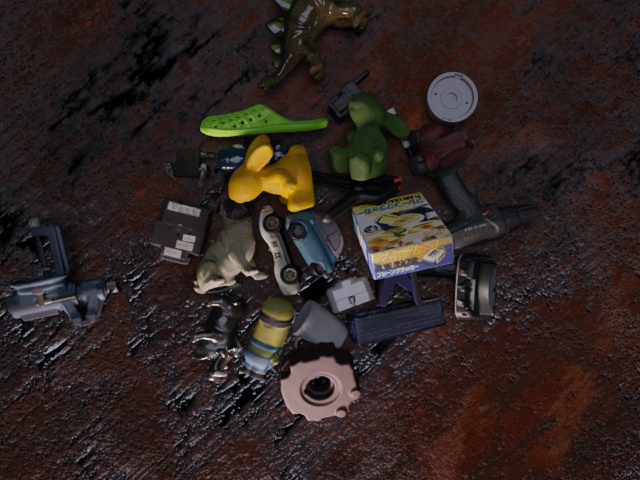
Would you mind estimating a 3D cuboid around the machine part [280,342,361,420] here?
[{"bbox_3d":[-0.001,0.301,1.136,0.179,0.056,0.179,-1,112,-2],"label":"machine part"}]

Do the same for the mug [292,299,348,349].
[{"bbox_3d":[0.000,0.199,1.156,0.107,0.081,0.109,27,84,-10],"label":"mug"}]

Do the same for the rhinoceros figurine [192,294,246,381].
[{"bbox_3d":[-0.216,0.207,1.162,0.112,0.073,0.190,16,87,-11],"label":"rhinoceros figurine"}]

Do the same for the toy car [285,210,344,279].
[{"bbox_3d":[-0.002,-0.003,1.143,0.103,0.109,0.161,-32,91,2],"label":"toy car"}]

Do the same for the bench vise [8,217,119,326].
[{"bbox_3d":[-0.550,0.067,1.132,0.224,0.129,0.240,-10,97,1],"label":"bench vise"}]

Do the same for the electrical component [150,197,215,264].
[{"bbox_3d":[-0.301,-0.017,1.167,0.115,0.058,0.134,16,89,2],"label":"electrical component"}]

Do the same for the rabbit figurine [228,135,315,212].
[{"bbox_3d":[-0.105,-0.128,1.105,0.173,0.122,0.162,-10,119,-8],"label":"rabbit figurine"}]

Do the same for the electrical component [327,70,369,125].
[{"bbox_3d":[0.071,-0.311,1.168,0.119,0.075,0.048,-40,89,-4],"label":"electrical component"}]

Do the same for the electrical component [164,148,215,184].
[{"bbox_3d":[-0.286,-0.163,1.174,0.102,0.045,0.078,9,91,0],"label":"electrical component"}]

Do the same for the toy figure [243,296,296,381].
[{"bbox_3d":[-0.109,0.210,1.149,0.082,0.089,0.180,24,86,-5],"label":"toy figure"}]

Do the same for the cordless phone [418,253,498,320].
[{"bbox_3d":[0.288,0.099,1.171,0.184,0.088,0.146,4,90,11],"label":"cordless phone"}]

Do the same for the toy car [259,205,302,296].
[{"bbox_3d":[-0.087,0.022,1.159,0.056,0.073,0.201,-19,90,4],"label":"toy car"}]

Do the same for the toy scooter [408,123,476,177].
[{"bbox_3d":[0.253,-0.196,1.111,0.135,0.184,0.075,-18,117,22],"label":"toy scooter"}]

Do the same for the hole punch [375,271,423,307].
[{"bbox_3d":[0.159,0.077,1.138,0.092,0.142,0.115,-9,101,3],"label":"hole punch"}]

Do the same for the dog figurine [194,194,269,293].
[{"bbox_3d":[-0.210,0.007,1.158,0.172,0.121,0.190,-17,75,-4],"label":"dog figurine"}]

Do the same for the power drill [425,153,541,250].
[{"bbox_3d":[0.338,-0.094,1.170,0.232,0.086,0.207,-26,97,2],"label":"power drill"}]

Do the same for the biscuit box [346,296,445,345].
[{"bbox_3d":[0.161,0.171,1.149,0.203,0.059,0.062,-10,91,-13],"label":"biscuit box"}]

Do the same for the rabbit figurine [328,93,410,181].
[{"bbox_3d":[0.109,-0.222,1.126,0.159,0.121,0.170,-11,114,-25],"label":"rabbit figurine"}]

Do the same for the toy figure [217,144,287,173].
[{"bbox_3d":[-0.145,-0.179,1.170,0.154,0.064,0.058,-6,52,-6],"label":"toy figure"}]

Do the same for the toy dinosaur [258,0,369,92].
[{"bbox_3d":[0.007,-0.510,1.156,0.198,0.105,0.471,39,84,3],"label":"toy dinosaur"}]
